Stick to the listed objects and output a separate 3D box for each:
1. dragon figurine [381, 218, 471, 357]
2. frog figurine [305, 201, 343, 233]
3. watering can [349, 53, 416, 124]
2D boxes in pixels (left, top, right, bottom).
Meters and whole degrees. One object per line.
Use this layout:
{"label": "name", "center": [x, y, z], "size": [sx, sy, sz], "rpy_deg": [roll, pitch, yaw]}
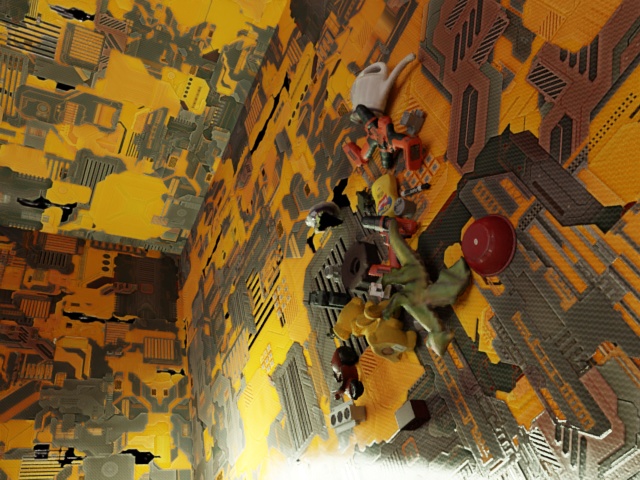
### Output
{"label": "dragon figurine", "center": [0.289, 0.105, 1.386], "size": [0.241, 0.120, 0.418], "rpy_deg": [-10, 62, 28]}
{"label": "frog figurine", "center": [0.006, -0.101, 2.005], "size": [0.137, 0.121, 0.162], "rpy_deg": [-39, 25, 2]}
{"label": "watering can", "center": [0.205, -0.528, 1.823], "size": [0.347, 0.104, 0.225], "rpy_deg": [3, 83, 60]}
